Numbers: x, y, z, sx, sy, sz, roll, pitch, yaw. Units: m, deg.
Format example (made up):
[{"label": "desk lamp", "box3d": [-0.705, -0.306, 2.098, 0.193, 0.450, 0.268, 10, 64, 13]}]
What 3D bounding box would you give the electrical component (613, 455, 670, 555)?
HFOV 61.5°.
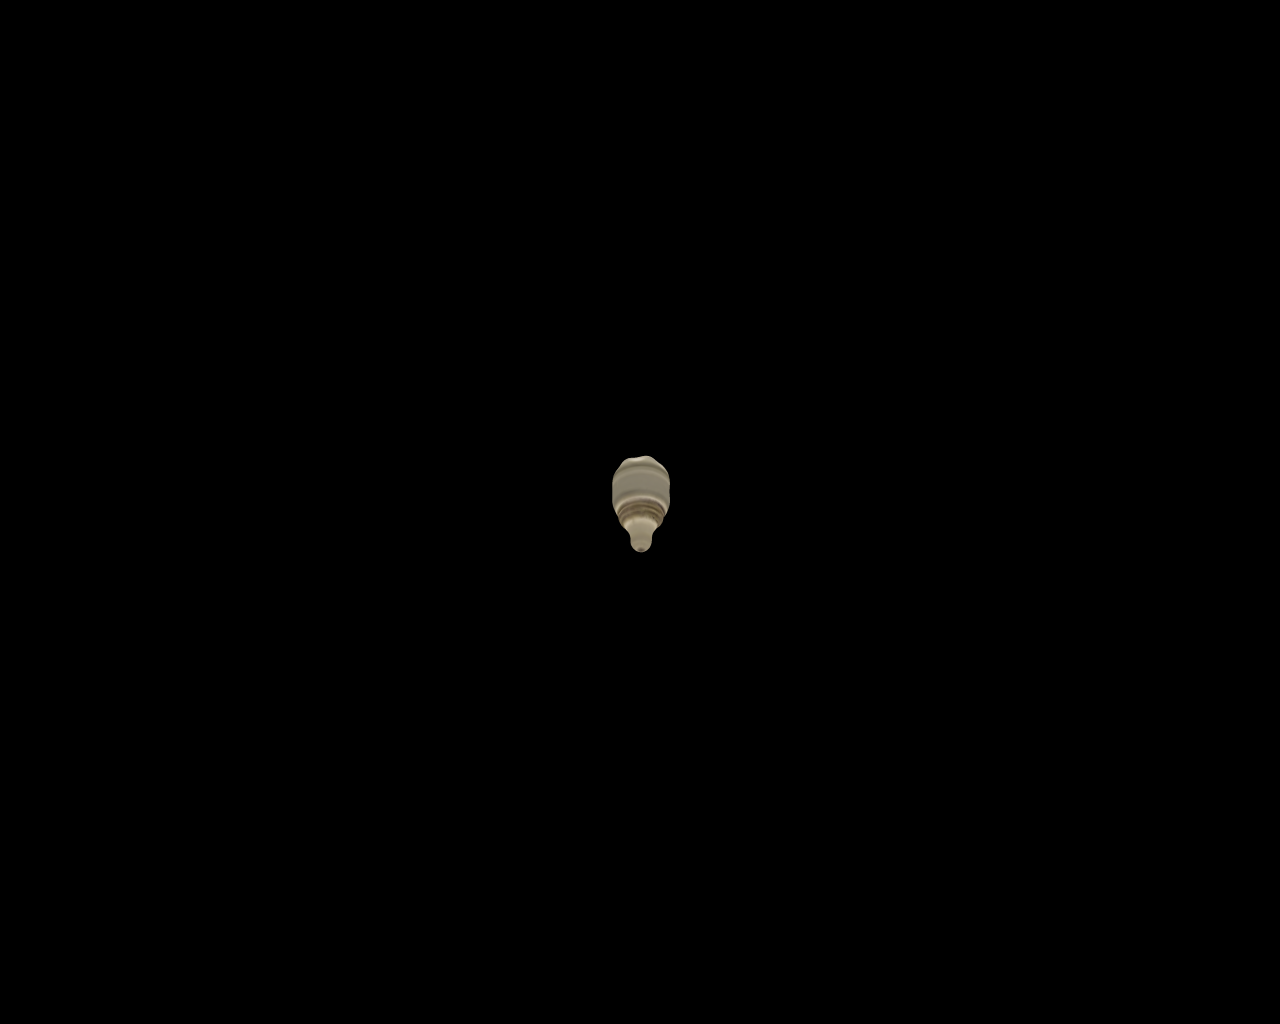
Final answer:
[{"label": "electrical component", "box3d": [0.001, -0.003, 0.650, 0.035, 0.061, 0.035, 0, -33, 0]}]
